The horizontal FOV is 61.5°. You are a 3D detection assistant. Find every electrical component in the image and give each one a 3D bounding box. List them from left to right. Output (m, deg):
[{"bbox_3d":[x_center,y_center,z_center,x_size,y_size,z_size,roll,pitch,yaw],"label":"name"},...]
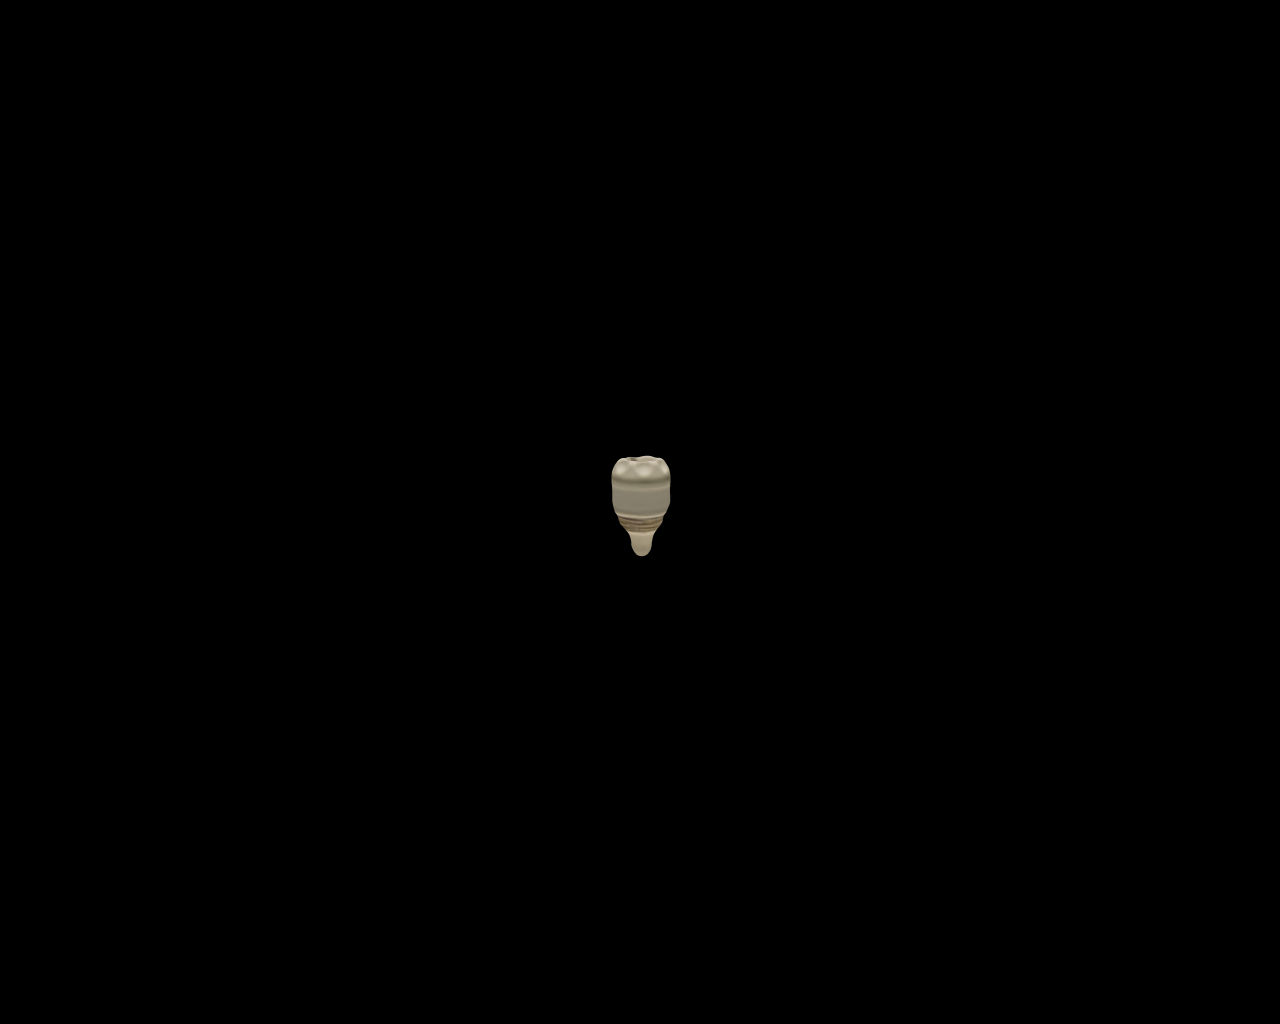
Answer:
[{"bbox_3d":[0.001,-0.003,0.650,0.035,0.061,0.035,0,13,0],"label":"electrical component"}]
